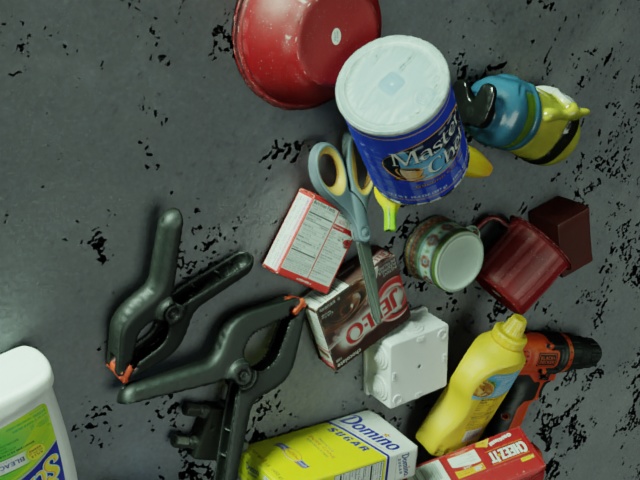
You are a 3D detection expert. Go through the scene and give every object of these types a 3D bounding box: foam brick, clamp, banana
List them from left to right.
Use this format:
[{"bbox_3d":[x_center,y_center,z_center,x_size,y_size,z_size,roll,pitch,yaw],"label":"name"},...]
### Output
[{"bbox_3d":[-0.147,0.052,0.994,0.171,0.039,0.120,-50,130,-7],"label":"clamp"},{"bbox_3d":[-0.093,0.130,1.059,0.164,0.036,0.210,44,73,-30],"label":"clamp"},{"bbox_3d":[0.113,-0.071,1.116,0.197,0.037,0.069,-28,109,-42],"label":"banana"},{"bbox_3d":[0.288,-0.004,1.279,0.052,0.051,0.078,-26,123,-23],"label":"foam brick"}]

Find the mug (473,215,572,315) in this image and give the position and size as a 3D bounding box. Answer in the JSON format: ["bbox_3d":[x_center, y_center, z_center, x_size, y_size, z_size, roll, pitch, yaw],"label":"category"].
[{"bbox_3d":[0.219,0.024,1.226,0.117,0.093,0.081,43,87,-9],"label":"mug"}]

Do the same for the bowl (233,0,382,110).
[{"bbox_3d":[0.002,-0.192,0.984,0.161,0.055,0.162,-15,118,-30],"label":"bowl"}]

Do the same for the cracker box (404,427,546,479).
[{"bbox_3d":[0.178,0.338,1.289,0.164,0.072,0.214,-18,135,-14],"label":"cracker box"}]

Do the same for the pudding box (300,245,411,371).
[{"bbox_3d":[0.039,0.072,1.139,0.113,0.039,0.090,-33,127,-20],"label":"pudding box"}]

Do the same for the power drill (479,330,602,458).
[{"bbox_3d":[0.271,0.205,1.359,0.184,0.057,0.188,6,104,-34],"label":"power drill"}]

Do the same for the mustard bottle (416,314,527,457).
[{"bbox_3d":[0.188,0.166,1.246,0.096,0.058,0.192,-2,128,-45],"label":"mustard bottle"}]

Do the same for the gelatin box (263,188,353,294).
[{"bbox_3d":[-0.007,0.001,1.080,0.073,0.030,0.089,24,92,-40],"label":"gelatin box"}]

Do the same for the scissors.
[{"bbox_3d":[0.027,-0.014,1.062,0.096,0.016,0.202,0,90,-43],"label":"scissors"}]

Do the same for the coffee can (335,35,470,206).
[{"bbox_3d":[0.080,-0.108,0.994,0.102,0.103,0.140,-48,152,-9],"label":"coffee can"}]

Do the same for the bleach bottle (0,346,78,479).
[{"bbox_3d":[-0.261,0.224,0.976,0.102,0.068,0.251,-28,126,-24],"label":"bleach bottle"}]

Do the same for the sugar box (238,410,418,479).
[{"bbox_3d":[0.010,0.240,1.159,0.175,0.093,0.048,-13,118,-32],"label":"sugar box"}]
